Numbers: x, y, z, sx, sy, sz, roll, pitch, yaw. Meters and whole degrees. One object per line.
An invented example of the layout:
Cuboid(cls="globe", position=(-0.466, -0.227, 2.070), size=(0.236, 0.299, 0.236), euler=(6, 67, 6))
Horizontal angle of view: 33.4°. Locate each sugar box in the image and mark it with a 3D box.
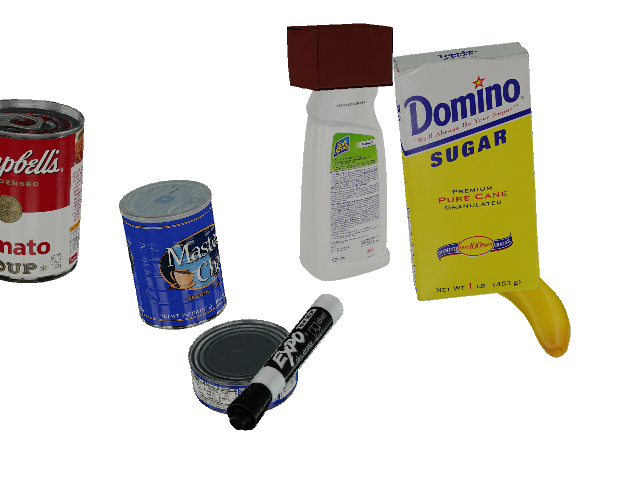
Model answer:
Cuboid(cls="sugar box", position=(0.106, -0.048, 0.769), size=(0.093, 0.176, 0.048), euler=(-7, 22, 2))

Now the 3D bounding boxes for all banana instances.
Cuboid(cls="banana", position=(0.193, 0.056, 1.060), size=(0.069, 0.037, 0.198), euler=(-33, 36, -16))

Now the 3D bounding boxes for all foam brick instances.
Cuboid(cls="foam brick", position=(0.017, -0.158, 0.914), size=(0.078, 0.051, 0.053), euler=(-8, 18, -28))

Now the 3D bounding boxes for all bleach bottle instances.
Cuboid(cls="bleach bottle", position=(0.030, -0.083, 1.129), size=(0.102, 0.251, 0.068), euler=(-15, 35, -28))

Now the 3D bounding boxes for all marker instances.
Cuboid(cls="marker", position=(-0.020, 0.070, 0.623), size=(0.020, 0.020, 0.121), euler=(0, 29, 30))

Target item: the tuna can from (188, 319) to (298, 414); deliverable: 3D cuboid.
Cuboid(cls="tuna can", position=(-0.060, 0.100, 0.847), size=(0.086, 0.034, 0.086), euler=(-3, 30, 1))

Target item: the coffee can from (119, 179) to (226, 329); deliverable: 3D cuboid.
Cuboid(cls="coffee can", position=(-0.166, 0.015, 1.210), size=(0.103, 0.140, 0.103), euler=(-5, 26, 2))

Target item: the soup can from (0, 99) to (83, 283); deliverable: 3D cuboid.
Cuboid(cls="soup can", position=(-0.188, -0.032, 0.686), size=(0.068, 0.102, 0.068), euler=(7, 24, -3))
